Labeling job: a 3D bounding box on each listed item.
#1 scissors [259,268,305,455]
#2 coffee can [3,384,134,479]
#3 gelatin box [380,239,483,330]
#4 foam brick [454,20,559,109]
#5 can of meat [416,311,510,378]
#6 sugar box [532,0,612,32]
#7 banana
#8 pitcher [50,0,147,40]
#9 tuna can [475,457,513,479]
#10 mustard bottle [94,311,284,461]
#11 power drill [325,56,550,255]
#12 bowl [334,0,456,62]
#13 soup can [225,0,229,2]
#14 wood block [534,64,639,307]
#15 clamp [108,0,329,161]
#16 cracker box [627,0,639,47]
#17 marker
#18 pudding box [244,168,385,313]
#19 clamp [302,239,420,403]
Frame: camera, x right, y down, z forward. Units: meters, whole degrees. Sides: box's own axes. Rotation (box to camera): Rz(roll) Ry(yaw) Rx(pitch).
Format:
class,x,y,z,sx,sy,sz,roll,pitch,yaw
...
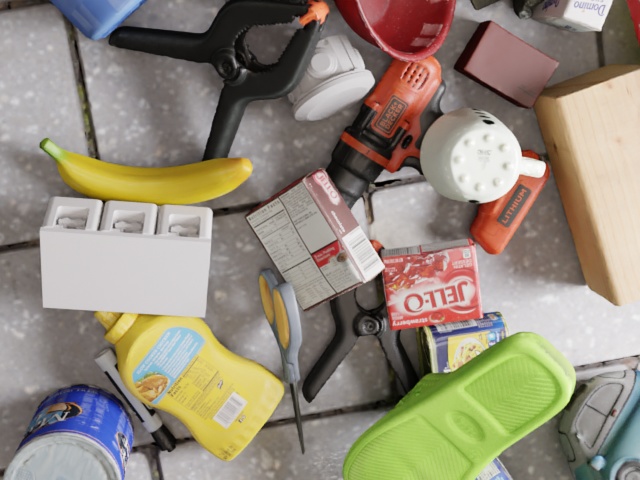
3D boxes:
class,x,y,z,sx,sy,sz,roll,pitch,yaw
scissors,-0.035,0.111,1.045,0.016,0.096,0.202,-15,132,-16
coffee can,-0.229,0.204,0.990,0.102,0.140,0.103,-1,100,-5
gelatin box,0.105,0.042,1.001,0.089,0.030,0.073,-7,106,5
foam brick,0.174,-0.164,1.004,0.078,0.051,0.053,30,97,-9
can of meat,0.144,0.124,1.052,0.084,0.057,0.102,-9,102,-6
sugar box,0.254,-0.279,0.969,0.048,0.093,0.176,16,99,-9
banana,-0.157,-0.057,0.982,0.198,0.069,0.037,5,66,6
pitcher,-0.245,-0.286,0.907,0.149,0.144,0.242,-31,108,36
tuna can,0.170,0.237,1.060,0.034,0.086,0.086,-35,102,1
mustard bottle,-0.135,0.122,1.025,0.191,0.058,0.096,38,93,-11
power drill,0.107,-0.063,1.014,0.187,0.057,0.184,31,100,-11
bowl,0.057,-0.238,0.954,0.161,0.055,0.162,-1,92,-48
soup can,-0.049,-0.256,0.959,0.102,0.068,0.068,-28,102,0
wood block,0.280,-0.054,1.014,0.090,0.091,0.206,-20,102,-1
clamp,-0.085,-0.163,0.948,0.210,0.036,0.164,-33,100,34
cracker box,0.386,-0.154,0.984,0.164,0.072,0.214,-25,102,-28
marker,-0.179,0.159,1.048,0.020,0.020,0.121,-33,102,1
pudding box,-0.006,0.001,0.995,0.090,0.039,0.113,-29,92,42
clamp,0.057,0.088,1.046,0.120,0.039,0.171,12,99,-8
